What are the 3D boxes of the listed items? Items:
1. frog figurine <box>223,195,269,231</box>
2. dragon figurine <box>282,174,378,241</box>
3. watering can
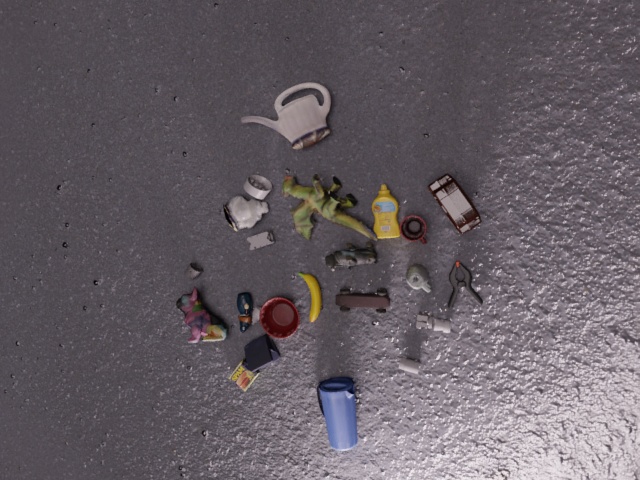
[{"bbox_3d":[-0.284,-0.114,1.985,0.161,0.120,0.138,-27,78,-22],"label":"frog figurine"},{"bbox_3d":[0.006,-0.097,1.919,0.239,0.123,0.412,-42,82,30],"label":"dragon figurine"},{"bbox_3d":[-0.107,-0.437,1.903,0.346,0.104,0.224,-23,89,14],"label":"watering can"}]
